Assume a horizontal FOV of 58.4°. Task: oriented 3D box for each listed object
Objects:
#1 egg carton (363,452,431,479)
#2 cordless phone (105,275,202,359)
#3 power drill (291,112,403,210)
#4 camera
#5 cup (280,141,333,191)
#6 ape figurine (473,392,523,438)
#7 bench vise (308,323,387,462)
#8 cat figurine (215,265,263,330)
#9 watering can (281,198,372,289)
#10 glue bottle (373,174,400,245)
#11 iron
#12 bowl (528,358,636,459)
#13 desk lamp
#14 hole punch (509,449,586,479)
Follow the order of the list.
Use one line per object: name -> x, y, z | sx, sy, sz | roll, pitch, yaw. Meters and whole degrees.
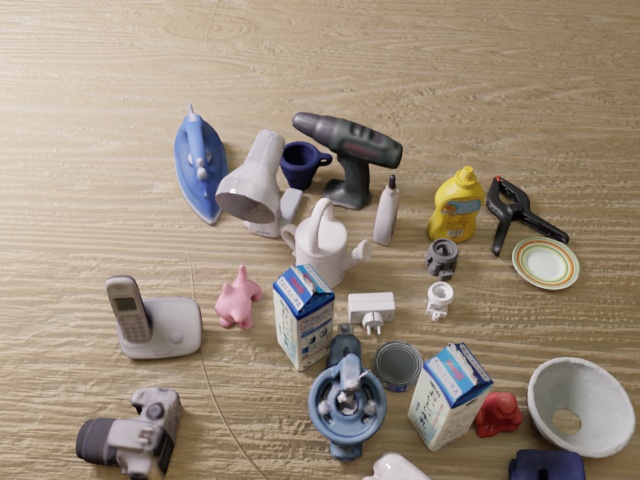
egg carton -> 0.130, 0.394, 0.847 | 0.150, 0.069, 0.107 | 33, 58, 22
cordless phone -> -0.282, 0.124, 0.978 | 0.147, 0.185, 0.094 | -6, 52, -5
power drill -> 0.053, -0.163, 1.194 | 0.229, 0.208, 0.075 | 11, 53, 8
camera -> -0.300, 0.299, 0.894 | 0.136, 0.101, 0.143 | 6, 52, 4
cup -> -0.031, -0.156, 1.259 | 0.118, 0.095, 0.091 | -2, 52, -3
ape figurine -> 0.292, 0.277, 0.928 | 0.077, 0.092, 0.076 | 21, 55, 15
bench vise -> 0.031, 0.214, 0.891 | 0.121, 0.220, 0.207 | -14, 53, -11
cat figurine -> -0.150, 0.105, 1.038 | 0.067, 0.118, 0.128 | 7, 52, 5
watering can -> 0.011, 0.002, 1.073 | 0.173, 0.194, 0.101 | 1, 52, 0
glue bottle -> 0.138, -0.068, 1.144 | 0.037, 0.173, 0.078 | 15, 53, 11
iron -> -0.257, -0.171, 1.236 | 0.119, 0.141, 0.258 | -12, 53, -10
bowl -> 0.415, 0.282, 0.937 | 0.167, 0.075, 0.167 | 1, 52, -1
desk lamp -> -0.114, -0.098, 1.137 | 0.117, 0.214, 0.203 | 14, 53, 10
hole punch -> 0.336, 0.372, 0.855 | 0.101, 0.091, 0.108 | 9, 52, 6
